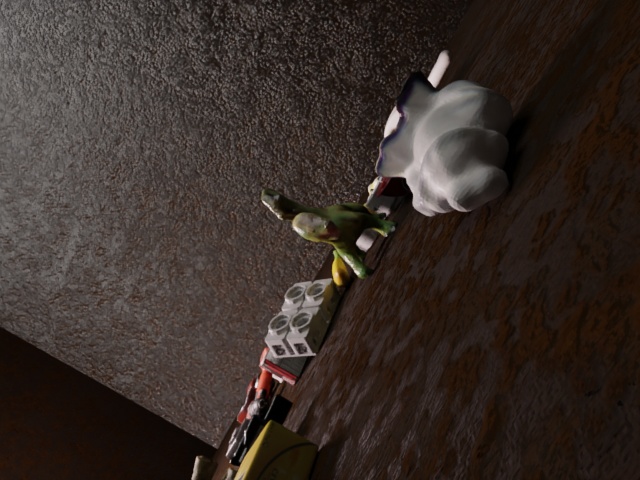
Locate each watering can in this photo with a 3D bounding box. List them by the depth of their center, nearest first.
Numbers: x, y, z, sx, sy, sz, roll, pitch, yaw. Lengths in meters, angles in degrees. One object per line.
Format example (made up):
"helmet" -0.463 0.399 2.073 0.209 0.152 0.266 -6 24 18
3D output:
"watering can" 0.243 -0.326 1.278 0.340 0.104 0.229 -61 -1 35

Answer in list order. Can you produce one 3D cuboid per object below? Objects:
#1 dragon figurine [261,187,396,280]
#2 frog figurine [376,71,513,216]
"dragon figurine" 0.003 -0.050 0.994 0.121 0.242 0.414 -61 13 8
"frog figurine" 0.138 -0.083 0.500 0.137 0.121 0.162 -53 37 6
